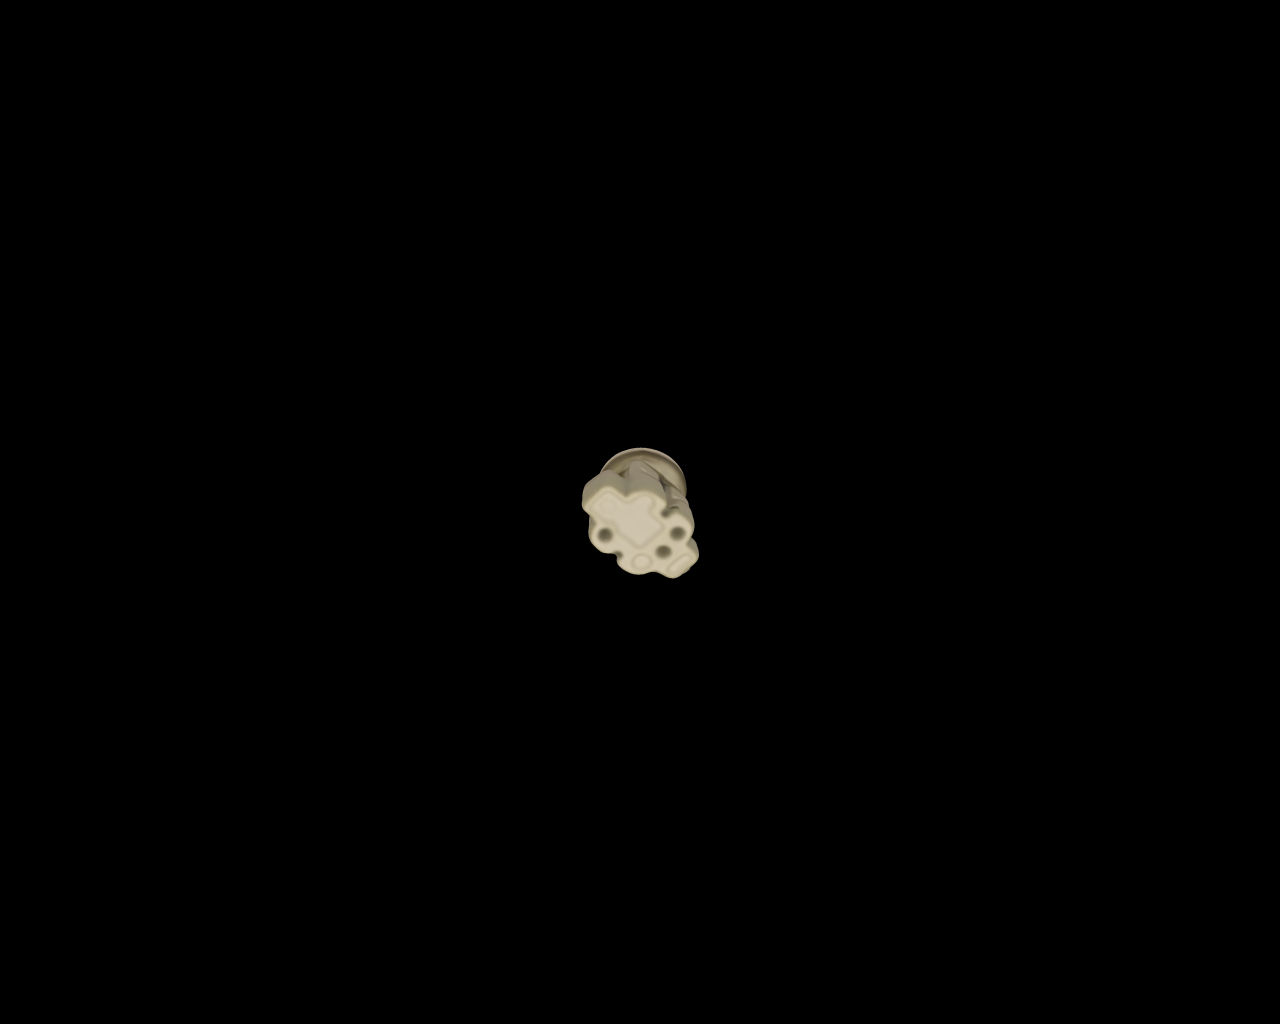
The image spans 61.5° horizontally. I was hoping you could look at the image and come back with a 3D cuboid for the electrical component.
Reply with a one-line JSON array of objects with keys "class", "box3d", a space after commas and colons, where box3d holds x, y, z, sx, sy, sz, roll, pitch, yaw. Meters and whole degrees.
[{"class": "electrical component", "box3d": [0.001, -0.003, 0.650, 0.078, 0.058, 0.057, 39, 24, -22]}]
